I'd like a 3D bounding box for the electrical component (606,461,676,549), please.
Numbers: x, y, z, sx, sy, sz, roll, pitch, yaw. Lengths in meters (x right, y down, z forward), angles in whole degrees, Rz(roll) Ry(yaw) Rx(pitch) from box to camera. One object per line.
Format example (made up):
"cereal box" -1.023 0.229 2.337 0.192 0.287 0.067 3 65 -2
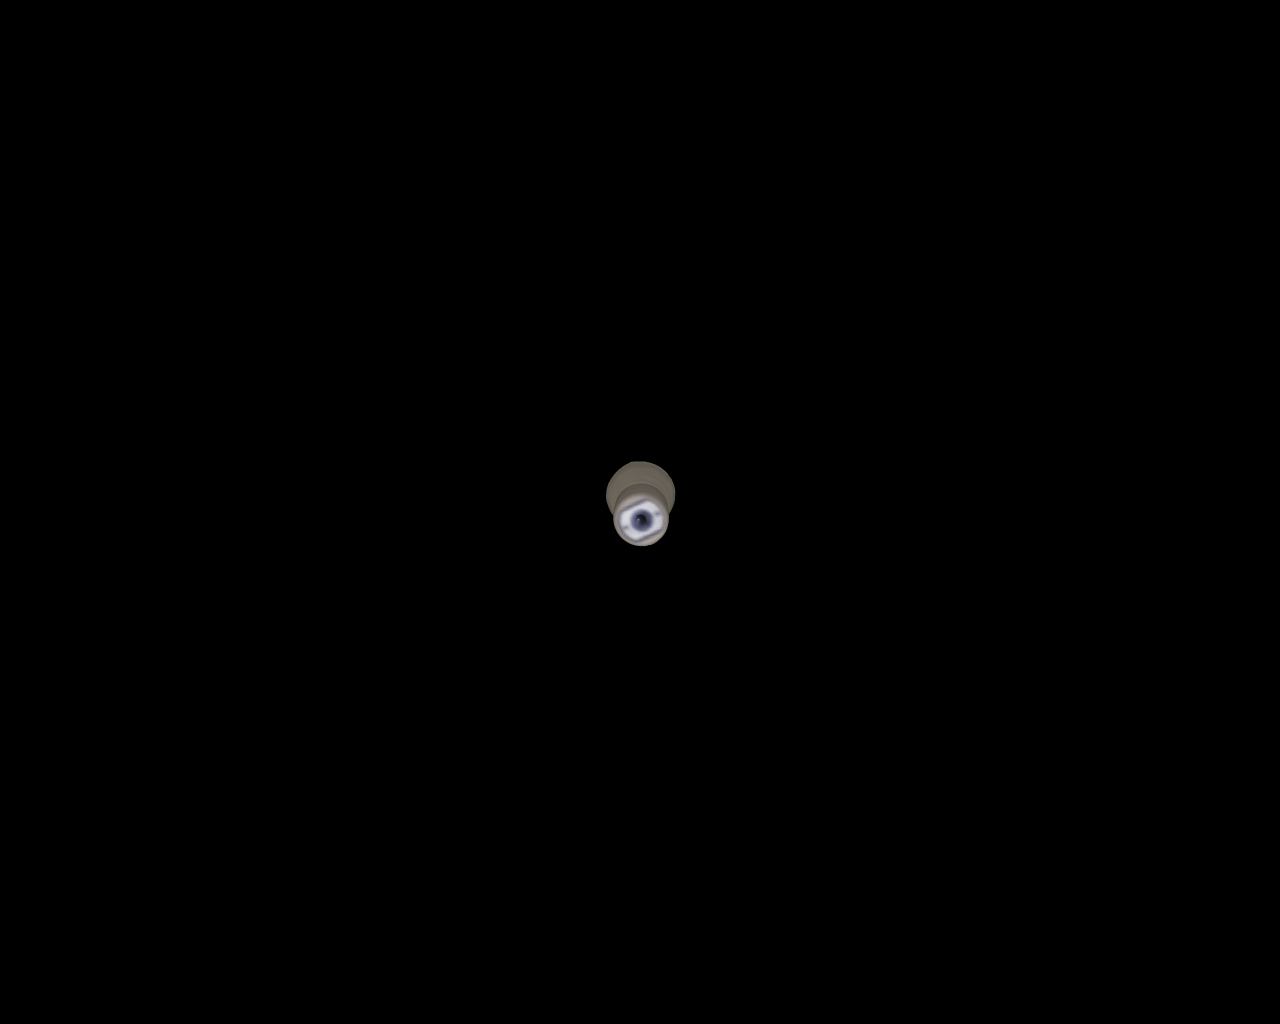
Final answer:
"electrical component" 0.001 -0.003 0.650 0.044 0.044 0.065 0 16 0
